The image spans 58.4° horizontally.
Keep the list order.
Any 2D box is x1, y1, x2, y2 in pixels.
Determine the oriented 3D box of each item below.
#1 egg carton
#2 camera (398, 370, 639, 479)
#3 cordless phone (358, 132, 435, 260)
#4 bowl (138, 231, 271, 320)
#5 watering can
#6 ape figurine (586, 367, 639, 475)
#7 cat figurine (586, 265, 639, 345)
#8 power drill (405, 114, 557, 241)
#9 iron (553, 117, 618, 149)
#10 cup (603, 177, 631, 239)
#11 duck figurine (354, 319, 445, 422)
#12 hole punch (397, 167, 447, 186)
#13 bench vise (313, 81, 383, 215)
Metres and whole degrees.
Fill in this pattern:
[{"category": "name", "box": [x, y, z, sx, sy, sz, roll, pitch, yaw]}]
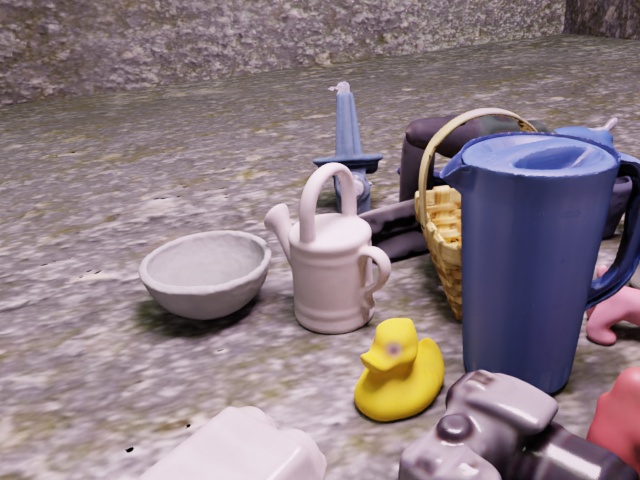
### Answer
[{"category": "egg carton", "box": [-0.070, 0.195, 0.435, 0.107, 0.069, 0.151, 15, 31, 34]}, {"category": "camera", "box": [0.149, 0.168, 0.421, 0.136, 0.101, 0.143, 19, 34, 39]}, {"category": "cordless phone", "box": [0.110, -0.072, 0.835, 0.148, 0.185, 0.093, -17, 28, -24]}, {"category": "bowl", "box": [-0.142, 0.054, 0.736, 0.167, 0.075, 0.167, -3, 25, 2]}, {"category": "watering can", "box": [0.005, 0.003, 0.681, 0.172, 0.194, 0.101, 5, 27, 18]}, {"category": "ape figurine", "box": [0.256, 0.145, 0.465, 0.076, 0.092, 0.077, -7, 26, -7]}, {"category": "cat figurine", "box": [0.359, 0.053, 0.613, 0.127, 0.118, 0.067, 4, 27, 17]}, {"category": "power drill", "box": [0.226, -0.079, 0.805, 0.230, 0.209, 0.075, -12, 26, -16]}, {"category": "iron", "box": [0.379, -0.120, 0.948, 0.258, 0.141, 0.118, -9, 26, -10]}, {"category": "cup", "box": [0.429, -0.050, 0.846, 0.117, 0.095, 0.092, 9, 28, 26]}, {"category": "duck figurine", "box": [0.078, 0.115, 0.561, 0.105, 0.086, 0.077, -22, 31, -33]}, {"category": "hole punch", "box": [0.192, -0.093, 0.977, 0.108, 0.091, 0.101, 13, 30, 32]}, {"category": "bench vise", "box": [0.059, -0.141, 0.948, 0.122, 0.220, 0.207, -12, 27, -16]}]
